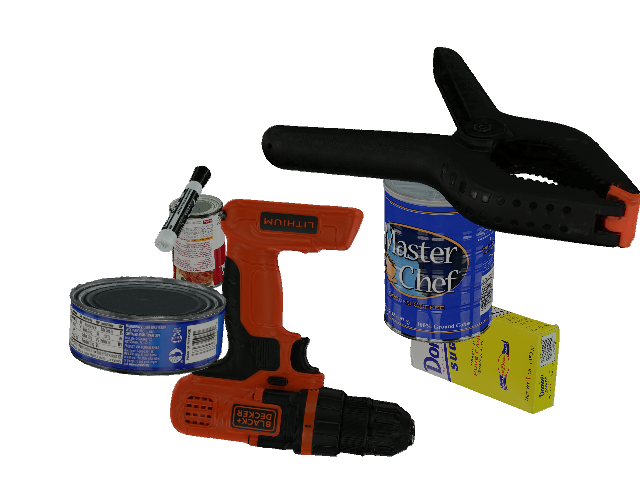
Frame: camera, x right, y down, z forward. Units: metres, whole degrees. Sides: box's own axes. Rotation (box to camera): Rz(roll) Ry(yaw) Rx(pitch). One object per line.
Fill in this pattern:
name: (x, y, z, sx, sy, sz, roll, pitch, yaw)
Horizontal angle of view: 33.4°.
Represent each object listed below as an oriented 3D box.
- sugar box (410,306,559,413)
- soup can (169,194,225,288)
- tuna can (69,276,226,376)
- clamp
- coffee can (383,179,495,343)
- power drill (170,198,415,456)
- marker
sugar box: (0.178, 0.119, 1.182, 0.177, 0.093, 0.048, 15, 19, 43)
soup can: (-0.152, 0.002, 1.320, 0.068, 0.102, 0.068, 0, 26, 0)
tuna can: (-0.096, 0.046, 0.593, 0.086, 0.034, 0.086, 5, 11, -1)
clamp: (0.080, -0.047, 0.604, 0.164, 0.036, 0.210, -26, 42, -28)
coffee can: (0.109, 0.009, 0.978, 0.103, 0.140, 0.103, -2, 24, 0)
power drill: (-0.014, 0.066, 0.797, 0.184, 0.187, 0.057, 6, 0, 3)
marker: (-0.140, -0.035, 1.100, 0.020, 0.020, 0.121, 0, 43, 21)
